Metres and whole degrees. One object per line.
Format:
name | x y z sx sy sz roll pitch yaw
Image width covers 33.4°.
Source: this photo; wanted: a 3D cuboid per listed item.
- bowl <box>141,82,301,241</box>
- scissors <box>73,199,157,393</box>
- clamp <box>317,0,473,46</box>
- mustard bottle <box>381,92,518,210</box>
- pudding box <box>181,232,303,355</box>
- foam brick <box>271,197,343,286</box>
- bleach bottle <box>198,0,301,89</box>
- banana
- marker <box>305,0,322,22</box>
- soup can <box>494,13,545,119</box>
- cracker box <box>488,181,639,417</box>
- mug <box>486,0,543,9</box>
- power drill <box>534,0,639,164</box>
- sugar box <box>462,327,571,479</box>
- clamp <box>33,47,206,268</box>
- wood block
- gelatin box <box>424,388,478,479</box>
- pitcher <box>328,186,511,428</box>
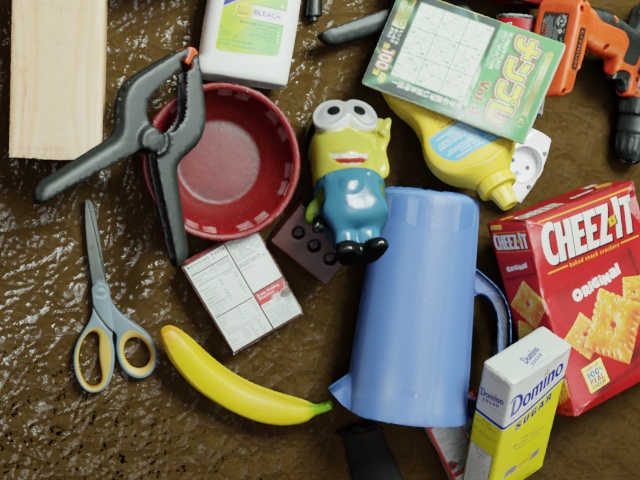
bowl | -0.103 -0.081 1.106 0.162 0.055 0.162 -1 94 -9
scissors | -0.211 0.063 1.120 0.096 0.016 0.202 8 93 -11
clamp | 0.081 -0.259 1.131 0.171 0.039 0.120 2 89 -15
mustard bottle | 0.146 -0.112 1.103 0.096 0.058 0.192 -28 70 -5
pudding box | -0.082 0.051 1.129 0.090 0.039 0.113 -30 96 -4
foam brick | -0.007 0.001 1.126 0.078 0.051 0.053 38 98 -10
bleach bottle | -0.066 -0.286 1.094 0.102 0.068 0.251 7 91 -10
banana | -0.086 0.152 1.128 0.197 0.037 0.070 25 117 -10
marker | -0.005 -0.291 1.124 0.020 0.020 0.121 1 94 -9
soup can | 0.212 -0.185 1.142 0.068 0.068 0.102 8 94 -10
cracker box | 0.285 0.059 1.145 0.163 0.072 0.214 -19 98 -30
mug | 0.203 -0.293 1.129 0.117 0.093 0.081 13 99 21
power drill | 0.302 -0.177 1.131 0.187 0.057 0.184 3 99 -38
sugar box | 0.201 0.182 1.097 0.093 0.048 0.176 -26 137 -33
clamp | -0.160 -0.086 1.037 0.164 0.036 0.210 35 76 -29
wood block | -0.257 -0.182 1.056 0.090 0.091 0.206 2 94 -10
gelatin box | 0.163 0.222 1.185 0.073 0.030 0.089 -28 99 -7
pitcher | 0.112 0.071 1.119 0.149 0.145 0.243 6 91 -50
